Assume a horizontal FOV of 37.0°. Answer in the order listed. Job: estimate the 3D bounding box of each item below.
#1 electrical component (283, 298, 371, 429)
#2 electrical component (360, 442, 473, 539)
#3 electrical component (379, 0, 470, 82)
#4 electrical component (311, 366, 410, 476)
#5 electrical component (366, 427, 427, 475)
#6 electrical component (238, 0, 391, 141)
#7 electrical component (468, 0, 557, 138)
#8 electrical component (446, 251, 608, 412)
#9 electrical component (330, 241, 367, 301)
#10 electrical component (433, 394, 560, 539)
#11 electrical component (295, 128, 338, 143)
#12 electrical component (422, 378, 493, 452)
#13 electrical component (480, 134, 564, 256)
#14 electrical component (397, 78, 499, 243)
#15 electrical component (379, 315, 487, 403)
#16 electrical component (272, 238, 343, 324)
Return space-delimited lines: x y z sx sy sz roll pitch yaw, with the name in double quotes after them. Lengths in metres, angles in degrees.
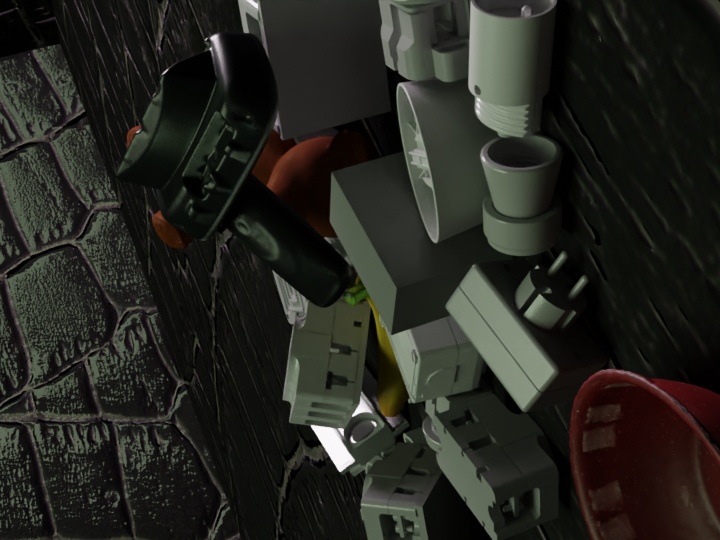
-0.033 0.085 0.958 0.150 0.062 0.089 110 168 -73 "electrical component"
0.050 0.232 0.906 0.089 0.062 0.150 -47 -48 -55 "electrical component"
0.041 -0.149 0.626 0.078 0.058 0.057 -132 26 -56 "electrical component"
-0.003 0.150 1.067 0.063 0.079 0.121 57 175 -35 "electrical component"
0.041 0.190 0.978 0.058 0.057 0.078 -153 47 -68 "electrical component"
-0.037 -0.184 0.787 0.061 0.089 0.150 -132 29 -55 "electrical component"
0.079 -0.106 0.568 0.043 0.043 0.081 -124 23 -45 "electrical component"
0.103 0.023 0.612 0.083 0.047 0.075 55 131 30 "electrical component"
0.000 0.000 0.938 0.055 0.048 0.066 -129 26 -68 "electrical component"
0.096 0.132 0.738 0.089 0.056 0.050 -130 27 -53 "electrical component"
-0.032 -0.078 0.970 0.099 0.064 0.099 176 90 -77 "electrical component"
0.072 0.106 0.812 0.066 0.048 0.055 -131 36 -54 "electrical component"
0.090 -0.042 0.597 0.045 0.045 0.055 -129 26 -51 "electrical component"
0.052 -0.070 0.657 0.099 0.064 0.099 163 90 -74 "electrical component"
0.053 0.038 0.784 0.061 0.061 0.096 93 162 -51 "electrical component"
-0.043 0.010 1.069 0.113 0.057 0.078 174 79 -74 "electrical component"
